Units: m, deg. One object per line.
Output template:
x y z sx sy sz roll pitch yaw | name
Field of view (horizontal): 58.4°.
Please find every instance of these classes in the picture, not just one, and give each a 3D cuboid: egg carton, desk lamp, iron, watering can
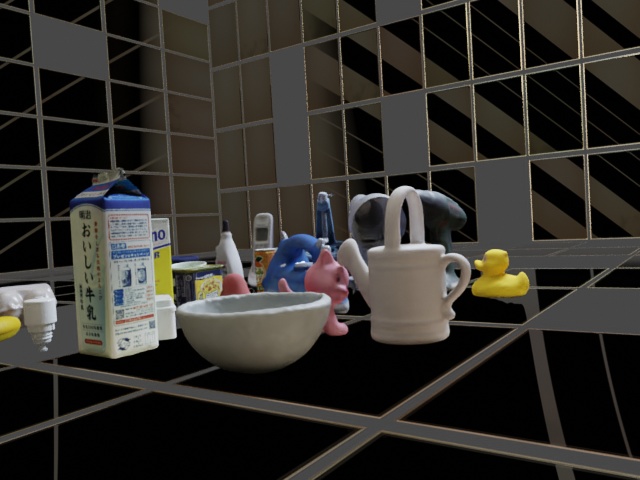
-0.537 0.119 1.040 0.107 0.069 0.150 -4 2 -28 | egg carton
0.110 0.003 1.270 0.118 0.213 0.203 -4 2 -10 | desk lamp
-0.020 0.052 1.065 0.119 0.141 0.257 -4 2 -29 | iron
0.102 0.029 0.733 0.172 0.194 0.101 -3 2 12 | watering can

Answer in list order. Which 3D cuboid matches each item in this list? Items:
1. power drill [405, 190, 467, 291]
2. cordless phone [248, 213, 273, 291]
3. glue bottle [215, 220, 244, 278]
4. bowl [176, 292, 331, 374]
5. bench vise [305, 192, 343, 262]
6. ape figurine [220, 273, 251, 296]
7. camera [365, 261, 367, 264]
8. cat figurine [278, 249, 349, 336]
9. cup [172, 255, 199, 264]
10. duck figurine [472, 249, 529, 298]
0.247 -0.001 1.205 0.075 0.208 0.230 -2 2 34 | power drill
-0.099 0.027 1.356 0.147 0.185 0.094 -3 2 19 | cordless phone
-0.213 0.040 1.319 0.077 0.173 0.037 -2 3 41 | glue bottle
-0.069 0.102 0.622 0.167 0.075 0.167 -3 2 0 | bowl
0.000 0.005 1.289 0.122 0.220 0.207 -4 2 -17 | bench vise
-0.113 0.091 0.784 0.078 0.092 0.076 -4 2 -12 | ape figurine
0.150 0.061 1.136 0.144 0.101 0.136 -5 2 -43 | camera
-0.007 0.072 0.781 0.128 0.118 0.067 -5 2 -40 | cat figurine
-0.327 0.085 1.343 0.092 0.095 0.117 -4 2 -6 | cup
0.330 0.060 1.054 0.104 0.086 0.078 -2 2 40 | duck figurine
